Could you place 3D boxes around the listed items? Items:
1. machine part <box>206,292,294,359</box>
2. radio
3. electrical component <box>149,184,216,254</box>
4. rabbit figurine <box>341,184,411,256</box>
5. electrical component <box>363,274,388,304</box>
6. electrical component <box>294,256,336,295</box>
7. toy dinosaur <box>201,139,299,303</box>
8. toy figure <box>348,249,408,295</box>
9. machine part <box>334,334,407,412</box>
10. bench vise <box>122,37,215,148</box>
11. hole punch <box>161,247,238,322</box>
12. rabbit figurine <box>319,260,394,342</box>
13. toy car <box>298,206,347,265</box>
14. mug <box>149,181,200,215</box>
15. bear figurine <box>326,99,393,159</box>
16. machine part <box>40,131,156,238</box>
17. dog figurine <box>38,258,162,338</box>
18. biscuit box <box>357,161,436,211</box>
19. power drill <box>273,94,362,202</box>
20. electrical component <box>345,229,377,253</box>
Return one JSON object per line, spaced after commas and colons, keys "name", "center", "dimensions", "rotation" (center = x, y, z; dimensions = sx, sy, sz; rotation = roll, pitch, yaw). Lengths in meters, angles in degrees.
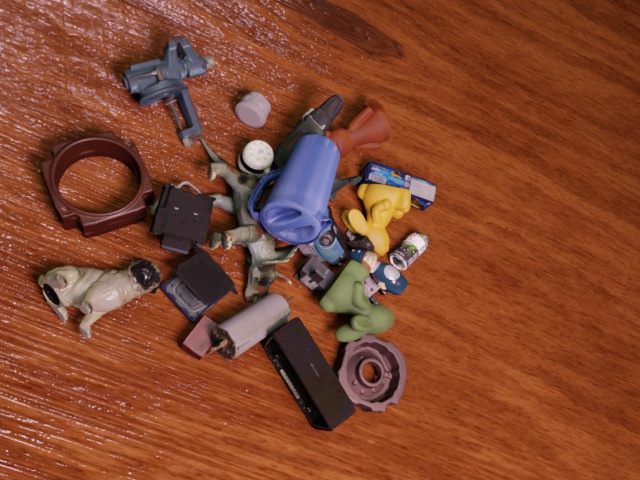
{"name": "machine part", "center": [-0.143, 0.178, 1.133], "dimensions": [0.243, 0.079, 0.079], "rotation": [-31, 83, -44]}
{"name": "radio", "center": [-0.029, 0.284, 1.135], "dimensions": [0.073, 0.131, 0.229], "rotation": [-28, 83, -26]}
{"name": "electrical component", "center": [-0.290, -0.040, 1.127], "dimensions": [0.115, 0.058, 0.134], "rotation": [14, 80, -20]}
{"name": "rabbit figurine", "center": [0.139, -0.049, 1.334], "dimensions": [0.162, 0.122, 0.173], "rotation": [10, 87, -14]}
{"name": "electrical component", "center": [0.127, 0.103, 1.310], "dimensions": [0.102, 0.045, 0.078], "rotation": [41, 91, 1]}
{"name": "electrical component", "center": [-0.008, 0.077, 1.226], "dimensions": [0.075, 0.119, 0.048], "rotation": [40, 63, 0]}
{"name": "toy dinosaur", "center": [-0.159, -0.064, 1.231], "dimensions": [0.192, 0.131, 0.405], "rotation": [3, 65, -32]}
{"name": "toy figure", "center": [0.135, 0.067, 1.263], "dimensions": [0.154, 0.057, 0.064], "rotation": [37, 26, -2]}
{"name": "machine part", "center": [0.112, 0.302, 1.223], "dimensions": [0.179, 0.056, 0.179], "rotation": [7, 68, -19]}
{"name": "bench vise", "center": [-0.334, -0.342, 1.270], "dimensions": [0.223, 0.129, 0.240], "rotation": [-27, 102, -36]}
{"name": "hole punch", "center": [-0.262, 0.099, 1.155], "dimensions": [0.142, 0.092, 0.116], "rotation": [46, 33, 4]}
{"name": "rabbit figurine", "center": [0.092, 0.151, 1.207], "dimensions": [0.170, 0.121, 0.159], "rotation": [37, 43, -1]}
{"name": "toy car", "center": [-0.003, -0.004, 1.263], "dimensions": [0.103, 0.161, 0.109], "rotation": [-16, 48, 14]}
{"name": "mug", "center": [-0.305, -0.070, 1.199], "dimensions": [0.107, 0.081, 0.109], "rotation": [40, 63, -12]}
{"name": "bear figurine", "center": [0.087, -0.275, 1.410], "dimensions": [0.196, 0.132, 0.120], "rotation": [-23, 116, 3]}
{"name": "machine part", "center": [-0.472, -0.121, 1.150], "dimensions": [0.201, 0.087, 0.201], "rotation": [-21, 78, -25]}
{"name": "dog figurine", "center": [-0.442, 0.081, 1.093], "dimensions": [0.172, 0.121, 0.190], "rotation": [41, 43, 6]}
{"name": "biscuit box", "center": [0.202, -0.141, 1.415], "dimensions": [0.203, 0.063, 0.059], "rotation": [18, 67, -13]}
{"name": "power drill", "center": [0.015, -0.210, 1.316], "dimensions": [0.232, 0.086, 0.207], "rotation": [-36, 103, 9]}
{"name": "electrical component", "center": [0.101, 0.011, 1.300], "dimensions": [0.094, 0.063, 0.021], "rotation": [53, 57, -21]}
